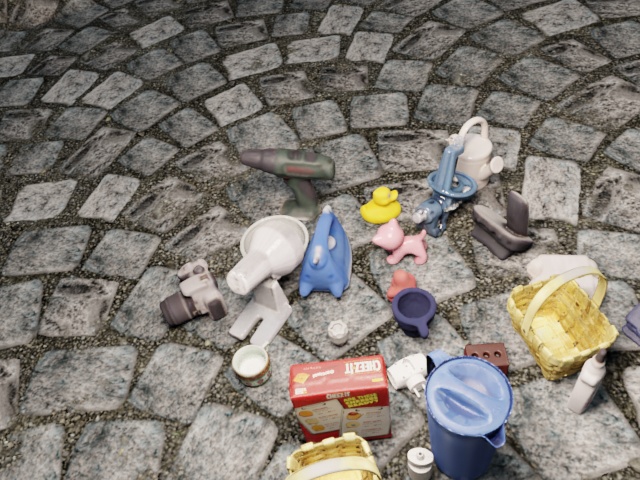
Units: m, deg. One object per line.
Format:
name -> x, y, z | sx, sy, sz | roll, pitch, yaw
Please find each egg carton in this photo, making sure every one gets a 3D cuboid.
egg carton -> 0.523, 0.085, 1.228 | 0.150, 0.069, 0.107 | 0, 49, 9

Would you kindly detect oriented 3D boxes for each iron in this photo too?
iron -> 0.012, 0.005, 1.333 | 0.118, 0.142, 0.258 | 0, 49, 10

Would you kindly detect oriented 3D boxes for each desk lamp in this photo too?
desk lamp -> -0.120, 0.092, 1.229 | 0.117, 0.214, 0.203 | 18, 54, 23

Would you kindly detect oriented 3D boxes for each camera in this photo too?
camera -> -0.300, 0.124, 1.306 | 0.137, 0.101, 0.142 | -26, 50, -13

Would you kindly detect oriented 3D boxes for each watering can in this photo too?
watering can -> 0.387, -0.220, 1.434 | 0.172, 0.194, 0.101 | 26, 58, 28

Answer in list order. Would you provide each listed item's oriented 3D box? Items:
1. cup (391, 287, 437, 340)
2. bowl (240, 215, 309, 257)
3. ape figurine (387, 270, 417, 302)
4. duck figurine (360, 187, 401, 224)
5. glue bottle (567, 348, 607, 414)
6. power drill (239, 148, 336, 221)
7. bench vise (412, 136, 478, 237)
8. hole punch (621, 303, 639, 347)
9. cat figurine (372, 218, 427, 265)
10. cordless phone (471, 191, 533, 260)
cup -> 0.200, 0.170, 1.189 | 0.091, 0.095, 0.117 | -15, 48, -4
bowl -> -0.104, 0.023, 1.381 | 0.167, 0.075, 0.167 | -5, 49, 5
ape figurine -> 0.181, 0.099, 1.256 | 0.078, 0.092, 0.076 | -25, 50, -12
duck figurine -> 0.151, -0.094, 1.435 | 0.104, 0.086, 0.077 | -15, 48, -3
glue bottle -> 0.486, 0.244, 1.025 | 0.037, 0.173, 0.078 | 28, 58, 29
power drill -> -0.071, -0.143, 1.432 | 0.229, 0.209, 0.075 | -2, 49, 8
bench vise -> 0.300, -0.122, 1.345 | 0.121, 0.220, 0.208 | 16, 53, 22
hole punch -> 0.667, 0.165, 1.119 | 0.101, 0.091, 0.108 | -30, 51, -16
cat figurine -> 0.185, -0.001, 1.326 | 0.127, 0.118, 0.067 | -3, 49, 7
cordless phone -> 0.415, -0.060, 1.295 | 0.094, 0.185, 0.147 | -33, 52, -19
